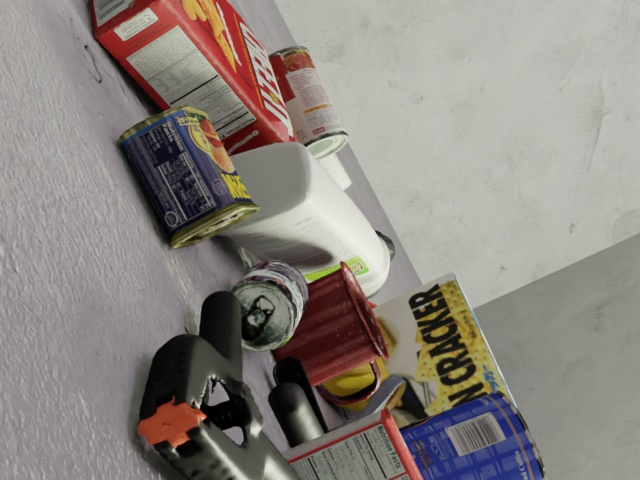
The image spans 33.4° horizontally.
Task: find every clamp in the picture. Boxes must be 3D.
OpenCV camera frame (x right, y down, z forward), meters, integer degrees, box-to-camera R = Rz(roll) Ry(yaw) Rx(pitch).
[{"bbox_3d":[0.002,0.165,0.761,0.171,0.039,0.120,65,6,6],"label":"clamp"},{"bbox_3d":[-0.056,0.090,0.601,0.164,0.036,0.210,67,7,18],"label":"clamp"}]

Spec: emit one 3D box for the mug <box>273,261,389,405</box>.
[{"bbox_3d":[0.008,0.087,0.910,0.117,0.081,0.093,63,7,-10],"label":"mug"}]

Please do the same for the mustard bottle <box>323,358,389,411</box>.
[{"bbox_3d":[0.010,0.074,1.067,0.096,0.058,0.192,34,27,-47],"label":"mustard bottle"}]

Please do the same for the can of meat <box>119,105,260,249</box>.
[{"bbox_3d":[-0.091,-0.045,0.746,0.084,0.057,0.102,62,6,1],"label":"can of meat"}]

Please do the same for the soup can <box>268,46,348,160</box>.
[{"bbox_3d":[-0.021,-0.133,1.066,0.102,0.068,0.068,65,7,12],"label":"soup can"}]

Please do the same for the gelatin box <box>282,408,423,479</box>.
[{"bbox_3d":[0.020,0.161,0.700,0.073,0.089,0.030,64,7,-5],"label":"gelatin box"}]

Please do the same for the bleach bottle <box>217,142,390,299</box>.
[{"bbox_3d":[-0.006,0.001,0.950,0.250,0.103,0.068,46,33,-59],"label":"bleach bottle"}]

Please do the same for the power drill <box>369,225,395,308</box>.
[{"bbox_3d":[0.044,0.043,1.247,0.184,0.057,0.188,22,36,-41],"label":"power drill"}]

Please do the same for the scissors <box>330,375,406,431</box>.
[{"bbox_3d":[0.038,0.153,0.944,0.016,0.096,0.201,27,-9,20],"label":"scissors"}]

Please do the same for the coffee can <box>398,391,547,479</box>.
[{"bbox_3d":[0.096,0.192,0.851,0.103,0.140,0.103,162,-90,-80],"label":"coffee can"}]

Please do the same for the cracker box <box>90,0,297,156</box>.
[{"bbox_3d":[-0.108,-0.168,0.899,0.213,0.072,0.164,48,19,-46],"label":"cracker box"}]

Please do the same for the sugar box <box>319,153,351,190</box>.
[{"bbox_3d":[-0.042,-0.118,1.212,0.176,0.048,0.093,46,-8,46],"label":"sugar box"}]
